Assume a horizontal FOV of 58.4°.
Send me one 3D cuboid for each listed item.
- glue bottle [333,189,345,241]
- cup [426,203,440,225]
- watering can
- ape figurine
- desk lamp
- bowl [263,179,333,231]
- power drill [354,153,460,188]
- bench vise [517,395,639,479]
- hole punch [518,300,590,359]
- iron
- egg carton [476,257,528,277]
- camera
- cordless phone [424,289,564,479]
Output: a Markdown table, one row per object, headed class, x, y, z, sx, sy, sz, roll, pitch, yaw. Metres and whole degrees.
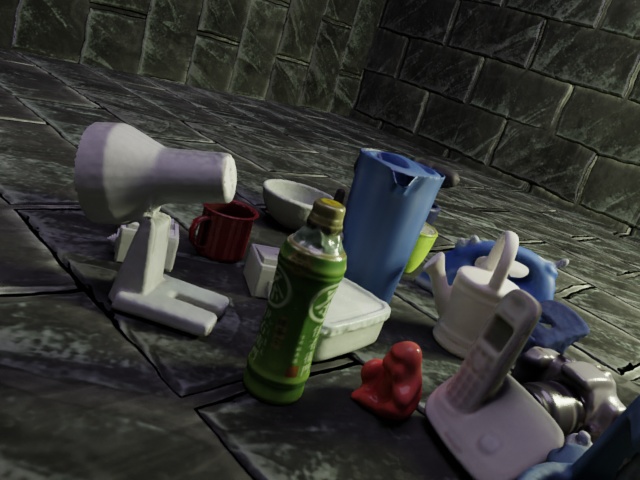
| class | x | y | z | sx | sy | sz | roll | pitch | yaw |
| --- | --- | --- | --- | --- | --- | --- | --- | --- | --- |
| glue bottle | 0.008 | 0.003 | 0.880 | 0.037 | 0.173 | 0.078 | 6 | 21 | -31 |
| cup | 0.216 | -0.052 | 1.364 | 0.118 | 0.095 | 0.091 | 17 | 18 | -4 |
| watering can | 0.241 | 0.075 | 0.860 | 0.173 | 0.194 | 0.100 | 13 | 19 | -14 |
| ape figurine | 0.086 | 0.154 | 0.645 | 0.076 | 0.092 | 0.077 | 13 | 19 | -15 |
| desk lamp | -0.193 | -0.021 | 0.694 | 0.203 | 0.213 | 0.118 | 18 | 18 | 0 |
| bowl | -0.046 | -0.063 | 1.179 | 0.167 | 0.075 | 0.167 | 16 | 18 | -5 |
| power drill | 0.164 | -0.086 | 1.230 | 0.229 | 0.208 | 0.076 | 27 | 20 | 25 |
| bench vise | 0.205 | 0.191 | 0.447 | 0.121 | 0.220 | 0.207 | 18 | 18 | -1 |
| hole punch | 0.359 | 0.148 | 0.923 | 0.101 | 0.091 | 0.108 | 10 | 20 | -22 |
| iron | 0.319 | 0.061 | 1.057 | 0.258 | 0.141 | 0.119 | 20 | 18 | 4 |
| egg carton | 0.385 | 0.078 | 1.188 | 0.150 | 0.069 | 0.107 | 16 | 18 | -6 |
| camera | 0.288 | 0.192 | 0.713 | 0.137 | 0.101 | 0.142 | 6 | 22 | -32 |
| cordless phone | 0.198 | 0.155 | 0.600 | 0.094 | 0.185 | 0.147 | 8 | 20 | -27 |
